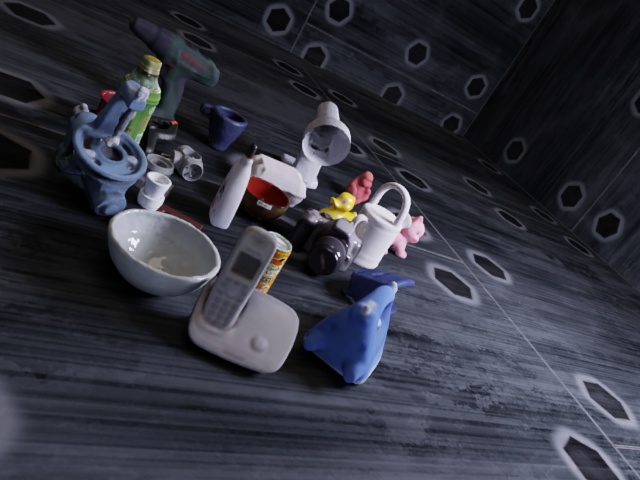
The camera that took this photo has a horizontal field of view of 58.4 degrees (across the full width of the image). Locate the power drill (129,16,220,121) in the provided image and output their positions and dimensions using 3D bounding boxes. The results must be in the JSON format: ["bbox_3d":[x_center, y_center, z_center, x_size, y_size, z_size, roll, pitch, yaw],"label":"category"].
[{"bbox_3d":[-0.357,-0.377,1.321,0.230,0.208,0.075,12,30,-38],"label":"power drill"}]

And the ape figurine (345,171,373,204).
[{"bbox_3d":[0.115,-0.150,1.596,0.078,0.092,0.076,18,27,-29],"label":"ape figurine"}]

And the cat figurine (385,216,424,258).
[{"bbox_3d":[0.206,-0.021,1.421,0.128,0.117,0.067,11,31,-40],"label":"cat figurine"}]

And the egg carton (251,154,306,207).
[{"bbox_3d":[-0.105,-0.139,1.336,0.151,0.069,0.107,19,26,-26],"label":"egg carton"}]

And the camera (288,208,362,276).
[{"bbox_3d":[0.011,0.004,1.155,0.143,0.100,0.137,32,23,1],"label":"camera"}]

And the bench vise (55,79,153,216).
[{"bbox_3d":[-0.353,-0.177,0.918,0.207,0.219,0.122,39,24,17],"label":"bench vise"}]

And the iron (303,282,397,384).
[{"bbox_3d":[0.079,0.127,0.945,0.118,0.141,0.259,37,24,11],"label":"iron"}]

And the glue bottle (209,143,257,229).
[{"bbox_3d":[-0.159,-0.108,1.078,0.037,0.173,0.078,20,26,-25],"label":"glue bottle"}]

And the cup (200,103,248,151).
[{"bbox_3d":[-0.248,-0.273,1.393,0.118,0.095,0.091,24,24,-17],"label":"cup"}]

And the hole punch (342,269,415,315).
[{"bbox_3d":[0.115,0.089,1.126,0.101,0.091,0.109,44,26,27],"label":"hole punch"}]

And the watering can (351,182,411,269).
[{"bbox_3d":[0.135,-0.041,1.279,0.100,0.194,0.173,38,24,14],"label":"watering can"}]

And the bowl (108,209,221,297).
[{"bbox_3d":[-0.235,0.030,0.837,0.168,0.074,0.167,26,24,-12],"label":"bowl"}]

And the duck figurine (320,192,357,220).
[{"bbox_3d":[0.055,-0.073,1.380,0.105,0.086,0.077,12,30,-38],"label":"duck figurine"}]

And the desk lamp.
[{"bbox_3d":[-0.012,-0.242,1.471,0.118,0.213,0.203,23,25,-20],"label":"desk lamp"}]

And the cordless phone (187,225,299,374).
[{"bbox_3d":[-0.084,0.081,0.782,0.148,0.185,0.094,26,24,-13],"label":"cordless phone"}]
